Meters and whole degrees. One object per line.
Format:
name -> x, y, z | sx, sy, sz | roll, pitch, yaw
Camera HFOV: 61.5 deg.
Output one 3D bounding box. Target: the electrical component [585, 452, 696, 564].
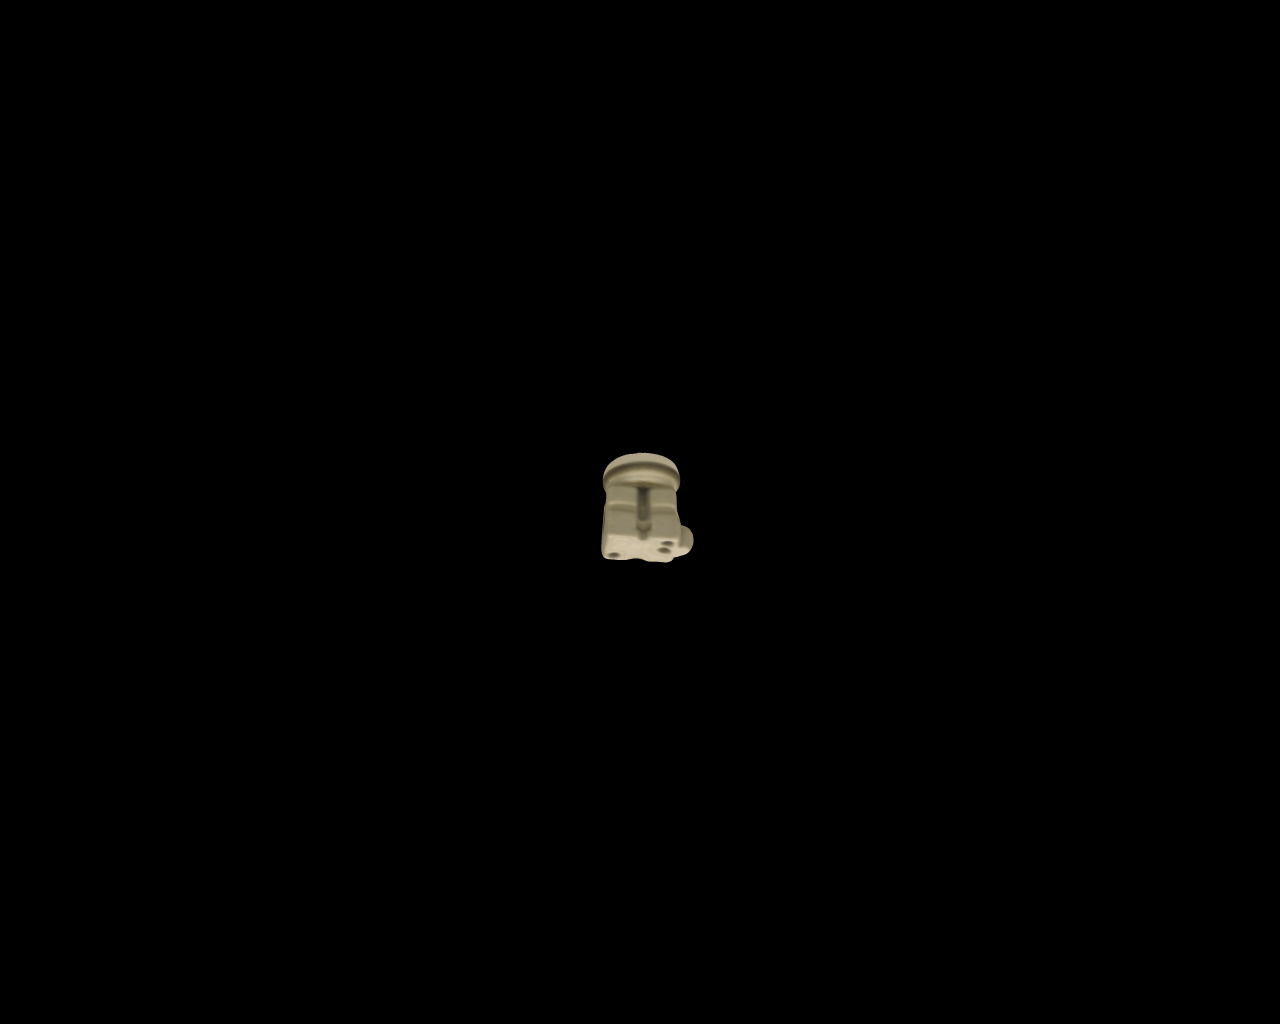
electrical component -> 0.001, -0.003, 0.650 | 0.066, 0.055, 0.048 | 4, -28, -7
